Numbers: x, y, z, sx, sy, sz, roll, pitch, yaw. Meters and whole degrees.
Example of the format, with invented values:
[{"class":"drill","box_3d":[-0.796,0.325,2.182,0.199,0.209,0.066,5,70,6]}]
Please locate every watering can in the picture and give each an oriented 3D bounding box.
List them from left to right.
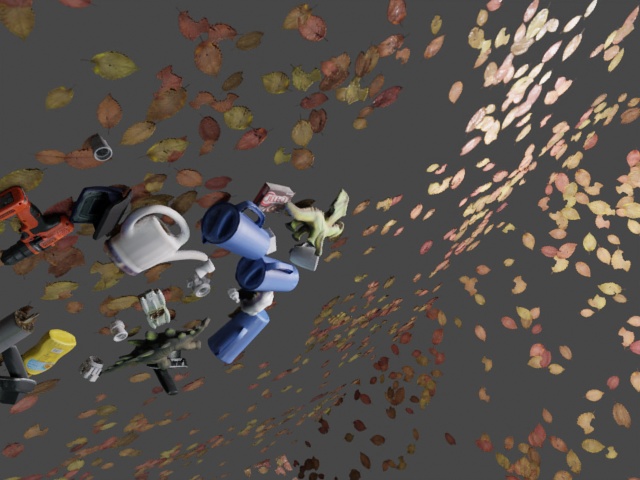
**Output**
[{"class":"watering can","box_3d":[-0.465,0.025,1.469,0.225,0.106,0.340,-32,148,-6]}]

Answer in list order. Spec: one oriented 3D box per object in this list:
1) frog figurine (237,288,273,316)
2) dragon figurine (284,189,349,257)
[{"class":"frog figurine","box_3d":[-0.232,0.233,1.985,0.138,0.124,0.157,-53,138,-10]},{"class":"dragon figurine","box_3d":[0.006,-0.092,1.836,0.245,0.123,0.402,-48,154,-15]}]
